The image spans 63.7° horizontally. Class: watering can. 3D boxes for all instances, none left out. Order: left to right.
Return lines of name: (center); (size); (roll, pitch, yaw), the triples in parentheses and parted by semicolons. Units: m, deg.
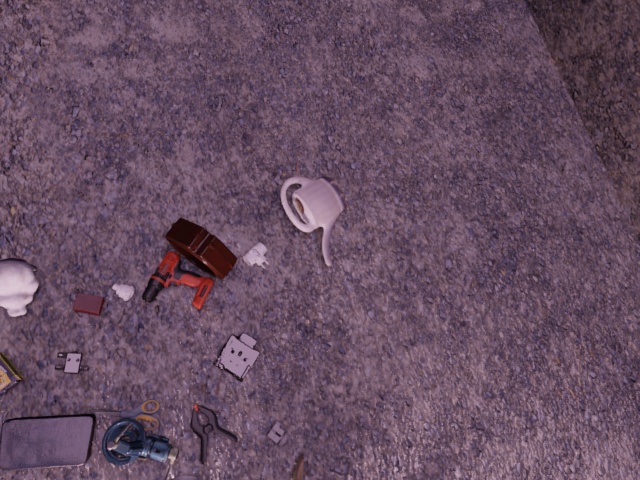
watering can: (0.006, -0.094, 1.860); (0.227, 0.102, 0.349); (-31, 82, -24)

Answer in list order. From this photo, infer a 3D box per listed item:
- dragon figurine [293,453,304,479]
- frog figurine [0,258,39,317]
dragon figurine: (-0.061, 0.837, 1.449); (0.122, 0.239, 0.416); (7, 72, -10)
frog figurine: (-0.901, 0.138, 1.503); (0.137, 0.120, 0.163); (10, 57, -34)
